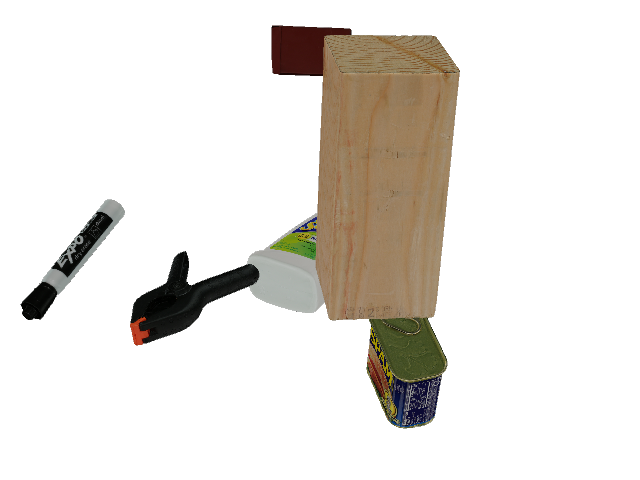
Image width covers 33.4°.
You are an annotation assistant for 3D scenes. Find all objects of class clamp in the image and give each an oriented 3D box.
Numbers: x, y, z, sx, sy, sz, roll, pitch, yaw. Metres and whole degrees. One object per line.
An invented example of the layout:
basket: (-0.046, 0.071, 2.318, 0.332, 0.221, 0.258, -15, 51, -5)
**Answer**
clamp: (-0.149, 0.065, 1.224, 0.120, 0.039, 0.171, -1, 31, 27)

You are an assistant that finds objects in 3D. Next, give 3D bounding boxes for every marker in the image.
marker: (-0.190, 0.015, 0.818, 0.020, 0.020, 0.121, 0, 43, 35)

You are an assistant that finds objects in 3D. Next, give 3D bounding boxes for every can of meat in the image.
can of meat: (0.083, 0.125, 1.068, 0.057, 0.084, 0.102, -10, 45, -12)

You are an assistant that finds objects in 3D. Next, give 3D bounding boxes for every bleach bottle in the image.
bleach bottle: (0.018, -0.005, 1.330, 0.103, 0.068, 0.250, 16, 36, 26)

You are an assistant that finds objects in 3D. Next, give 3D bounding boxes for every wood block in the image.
wood block: (0.048, -0.049, 0.839, 0.090, 0.206, 0.091, -1, 28, -7)

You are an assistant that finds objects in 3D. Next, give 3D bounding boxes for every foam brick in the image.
foam brick: (-0.010, -0.200, 1.130, 0.078, 0.051, 0.053, 0, 12, -12)
